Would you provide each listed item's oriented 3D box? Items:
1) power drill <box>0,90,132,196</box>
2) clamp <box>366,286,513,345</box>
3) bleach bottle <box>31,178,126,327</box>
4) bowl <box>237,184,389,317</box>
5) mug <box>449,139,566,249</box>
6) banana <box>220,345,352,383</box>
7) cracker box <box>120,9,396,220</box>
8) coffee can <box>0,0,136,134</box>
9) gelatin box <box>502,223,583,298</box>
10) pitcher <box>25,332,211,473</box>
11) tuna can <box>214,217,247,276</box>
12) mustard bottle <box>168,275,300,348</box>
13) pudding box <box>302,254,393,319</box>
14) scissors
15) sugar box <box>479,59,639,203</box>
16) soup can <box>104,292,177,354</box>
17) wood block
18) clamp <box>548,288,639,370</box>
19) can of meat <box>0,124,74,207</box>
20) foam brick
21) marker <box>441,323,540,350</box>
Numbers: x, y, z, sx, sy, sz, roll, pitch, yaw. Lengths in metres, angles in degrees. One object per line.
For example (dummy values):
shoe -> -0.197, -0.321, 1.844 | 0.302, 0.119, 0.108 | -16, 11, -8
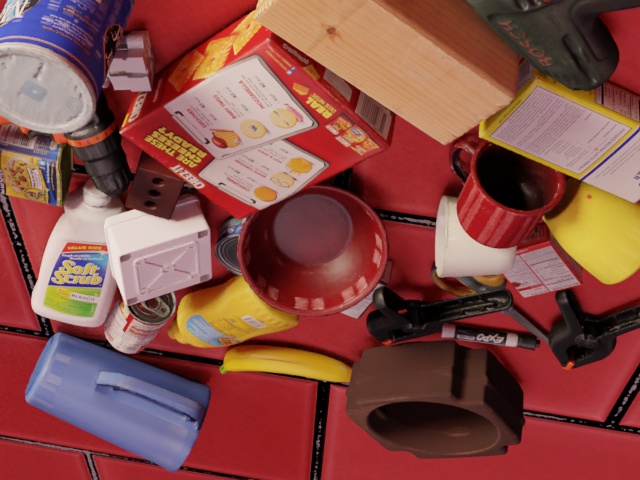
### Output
power drill -> -0.296, -0.106, 1.059 | 0.187, 0.057, 0.184 | -14, 123, 5
clamp -> 0.103, 0.088, 1.247 | 0.164, 0.036, 0.210 | 5, 162, -23
bleach bottle -> -0.284, 0.010, 1.269 | 0.102, 0.068, 0.251 | 16, 142, -7
bowl -> -0.008, 0.001, 1.153 | 0.162, 0.055, 0.162 | 0, 118, -1
mug -> 0.172, -0.051, 1.043 | 0.117, 0.093, 0.082 | 40, 152, 13
banana -> -0.048, 0.166, 1.444 | 0.198, 0.037, 0.069 | 4, 163, 13
cracker box -> -0.059, -0.119, 1.018 | 0.214, 0.072, 0.164 | -23, 131, 40
coffee can -> -0.226, -0.177, 0.922 | 0.103, 0.140, 0.103 | 7, 145, 5
gelatin box -> 0.236, 0.024, 1.168 | 0.073, 0.030, 0.089 | -17, 136, 32
pitcher -> -0.282, 0.221, 1.507 | 0.242, 0.145, 0.149 | 26, 109, -15
tuna can -> -0.077, 0.008, 1.230 | 0.086, 0.033, 0.086 | 8, 145, 5
mustard bottle -> -0.122, 0.095, 1.342 | 0.192, 0.058, 0.096 | -21, 139, 37
pudding box -> 0.016, 0.042, 1.249 | 0.113, 0.039, 0.090 | 22, 143, -11
scissors -> 0.221, 0.066, 1.242 | 0.201, 0.016, 0.096 | 26, 142, -20
sugar box -> 0.245, -0.102, 0.979 | 0.176, 0.048, 0.093 | 19, 144, -17
soup can -> -0.232, 0.097, 1.368 | 0.068, 0.068, 0.102 | 22, 144, -15
wood block -> 0.060, -0.179, 0.885 | 0.205, 0.090, 0.091 | 30, 142, -25
clamp -> 0.326, 0.106, 1.250 | 0.120, 0.039, 0.171 | 11, 151, 9
can of meat -> -0.313, -0.085, 1.149 | 0.084, 0.057, 0.102 | 12, 145, -4
foam brick -> -0.170, -0.068, 1.136 | 0.053, 0.051, 0.078 | 18, 144, -9
marker -> 0.211, 0.119, 1.317 | 0.121, 0.020, 0.020 | 8, 145, 6
